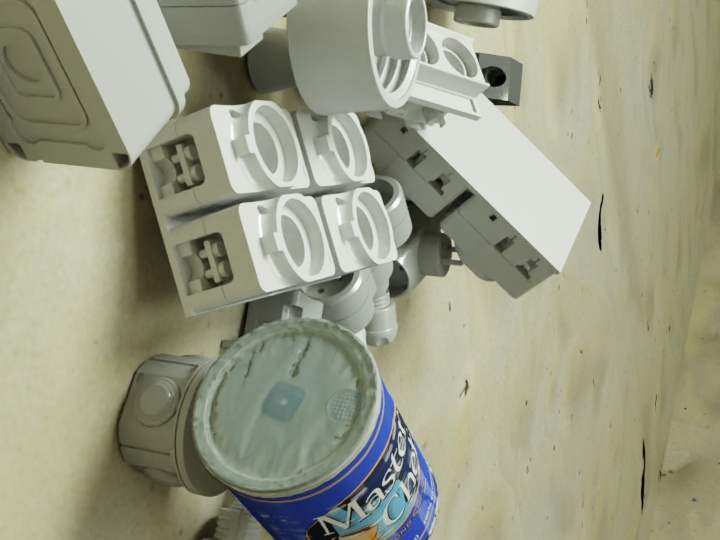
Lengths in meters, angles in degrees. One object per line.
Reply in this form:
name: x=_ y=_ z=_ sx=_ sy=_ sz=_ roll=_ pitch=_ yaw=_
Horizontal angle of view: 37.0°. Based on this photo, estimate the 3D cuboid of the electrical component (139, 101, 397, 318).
electrical component: x=-0.045 y=-0.042 z=0.658 sx=0.186 sy=0.060 sz=0.105 roll=-15 pitch=88 yaw=-64

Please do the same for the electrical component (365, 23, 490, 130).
electrical component: x=0.024 y=-0.145 z=0.770 sx=0.121 sy=0.063 sz=0.078 roll=8 pitch=57 yaw=-41

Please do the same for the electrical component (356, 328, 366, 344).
electrical component: x=-0.011 y=0.054 z=0.827 sx=0.061 sy=0.035 sz=0.035 roll=-56 pitch=144 yaw=-50

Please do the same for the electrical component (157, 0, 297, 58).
electrical component: x=-0.077 y=-0.149 z=0.560 sx=0.061 sy=0.096 sz=0.061 roll=-55 pitch=142 yaw=-48

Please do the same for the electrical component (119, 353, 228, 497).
electrical component: x=-0.097 y=0.087 z=0.622 sx=0.080 sy=0.051 sz=0.080 roll=6 pitch=90 yaw=-66

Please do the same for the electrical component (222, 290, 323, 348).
electrical component: x=-0.053 y=0.045 z=0.723 sx=0.081 sy=0.042 sz=0.063 roll=32 pitch=62 yaw=-63

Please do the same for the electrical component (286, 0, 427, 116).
electrical component: x=0.006 y=-0.146 z=0.641 sx=0.108 sy=0.060 sz=0.108 roll=4 pitch=90 yaw=-69

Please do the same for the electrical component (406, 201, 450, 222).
electrical component: x=0.088 y=-0.082 z=0.965 sx=0.047 sy=0.076 sz=0.083 roll=53 pitch=48 yaw=-56

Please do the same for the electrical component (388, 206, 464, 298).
electrical component: x=0.052 y=-0.014 z=0.894 sx=0.077 sy=0.079 sz=0.043 roll=-55 pitch=143 yaw=-47

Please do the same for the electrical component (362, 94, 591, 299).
electrical component: x=0.092 y=-0.076 z=0.879 sx=0.186 sy=0.060 sz=0.105 roll=43 pitch=42 yaw=-8

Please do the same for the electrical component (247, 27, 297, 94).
electrical component: x=-0.039 y=-0.136 z=0.698 sx=0.045 sy=0.055 sz=0.045 roll=6 pitch=90 yaw=-66

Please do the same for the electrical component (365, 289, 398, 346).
electrical component: x=0.012 y=0.029 z=0.871 sx=0.035 sy=0.035 sz=0.061 roll=-36 pitch=125 yaw=-59

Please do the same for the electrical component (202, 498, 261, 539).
electrical component: x=-0.081 y=0.184 z=0.687 sx=0.043 sy=0.043 sz=0.081 roll=32 pitch=65 yaw=-63

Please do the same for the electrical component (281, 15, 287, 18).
electrical component: x=-0.062 y=-0.182 z=0.630 sx=0.062 sy=0.061 sz=0.096 roll=-27 pitch=120 yaw=-62

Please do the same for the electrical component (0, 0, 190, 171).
electrical component: x=-0.132 y=-0.106 z=0.471 sx=0.057 sy=0.078 sz=0.113 roll=-60 pitch=147 yaw=-37

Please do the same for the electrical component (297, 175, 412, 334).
electrical component: x=0.000 y=0.000 z=0.816 sx=0.073 sy=0.052 sz=0.138 roll=71 pitch=34 yaw=-43

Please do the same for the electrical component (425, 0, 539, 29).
electrical component: x=0.106 y=-0.245 z=0.940 sx=0.108 sy=0.108 sz=0.060 roll=-7 pitch=107 yaw=-65
